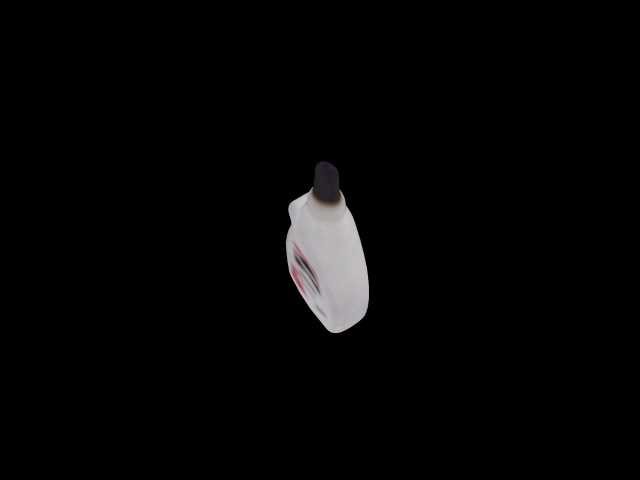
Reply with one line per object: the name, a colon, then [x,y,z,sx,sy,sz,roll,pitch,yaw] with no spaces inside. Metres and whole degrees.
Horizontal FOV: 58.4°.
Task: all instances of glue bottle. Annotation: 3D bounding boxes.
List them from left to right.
glue bottle: [0.004,0.001,0.400,0.037,0.173,0.078,-32,64,-17]
